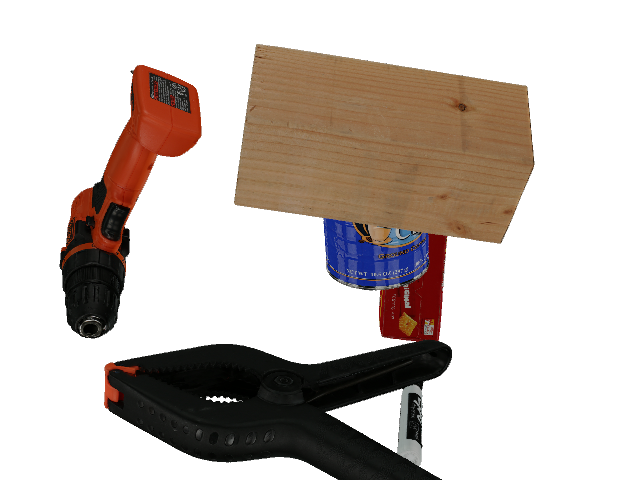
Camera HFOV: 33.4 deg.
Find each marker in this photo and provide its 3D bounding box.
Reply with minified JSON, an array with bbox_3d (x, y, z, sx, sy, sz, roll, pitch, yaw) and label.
[{"bbox_3d":[0.073,0.140,0.862,0.020,0.020,0.121,0,26,7],"label":"marker"}]

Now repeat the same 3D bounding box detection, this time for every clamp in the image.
[{"bbox_3d":[-0.016,0.091,0.611,0.210,0.036,0.164,9,24,7],"label":"clamp"}]

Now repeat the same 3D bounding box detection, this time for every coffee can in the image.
[{"bbox_3d":[0.052,-0.039,1.014,0.103,0.140,0.103,-3,29,2],"label":"coffee can"}]

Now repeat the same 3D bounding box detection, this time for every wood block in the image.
[{"bbox_3d":[0.045,-0.072,0.800,0.206,0.091,0.090,8,-41,-4],"label":"wood block"}]

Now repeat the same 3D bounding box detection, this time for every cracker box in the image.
[{"bbox_3d":[0.109,-0.004,1.219,0.072,0.164,0.213,4,21,6],"label":"cracker box"}]

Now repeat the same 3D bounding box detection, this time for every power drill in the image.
[{"bbox_3d":[-0.160,-0.035,0.869,0.057,0.188,0.184,20,28,-24],"label":"power drill"}]
